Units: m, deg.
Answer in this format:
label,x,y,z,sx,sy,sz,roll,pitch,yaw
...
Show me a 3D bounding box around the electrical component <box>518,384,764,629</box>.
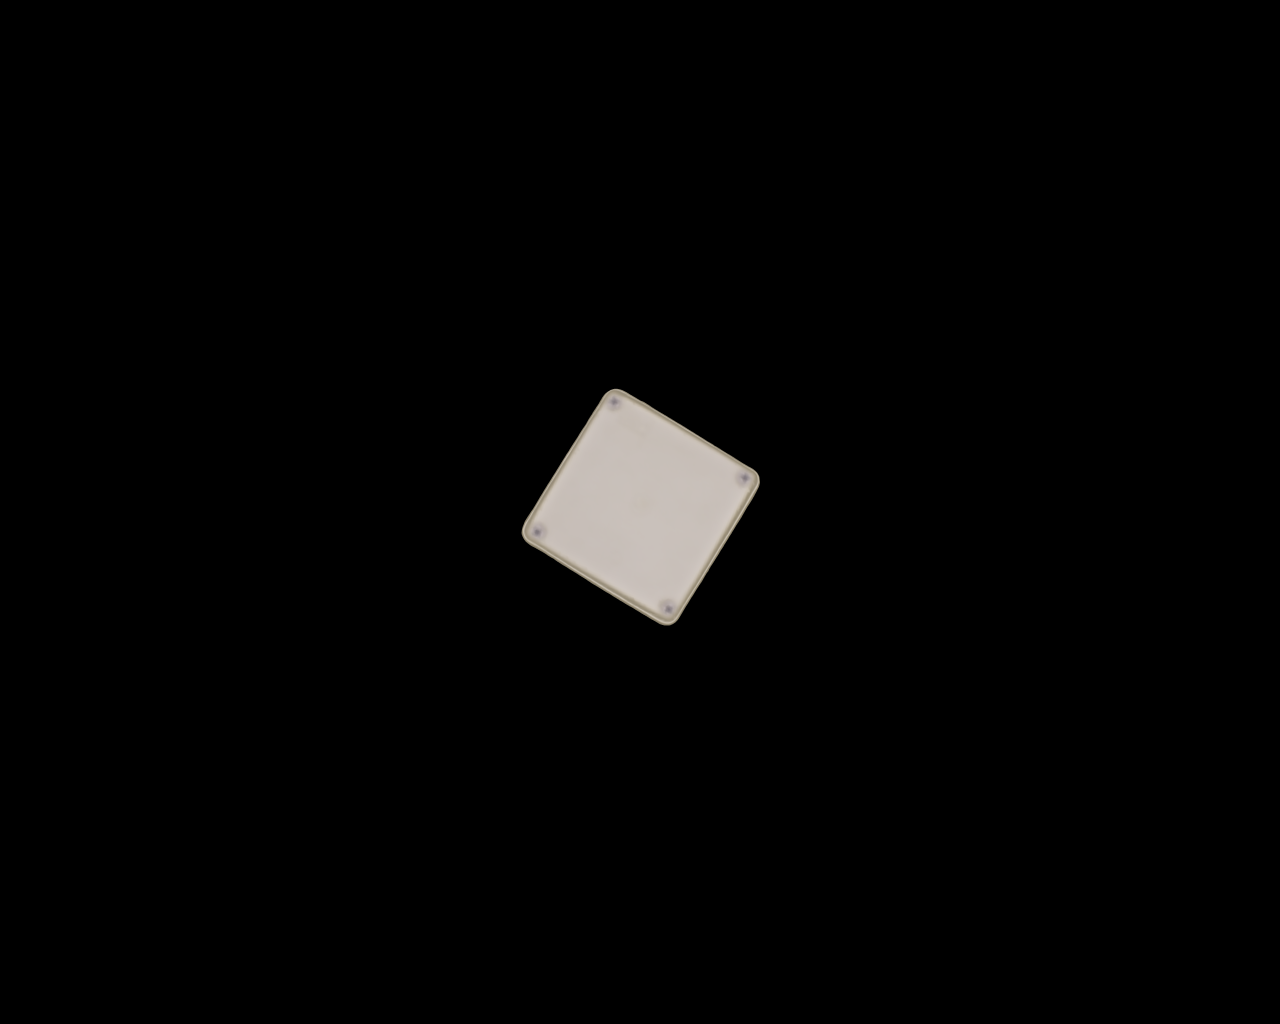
label,x,y,z,sx,sy,sz,roll,pitch,yaw
electrical component,0.001,-0.003,0.650,0.109,0.108,0.056,32,-4,2
